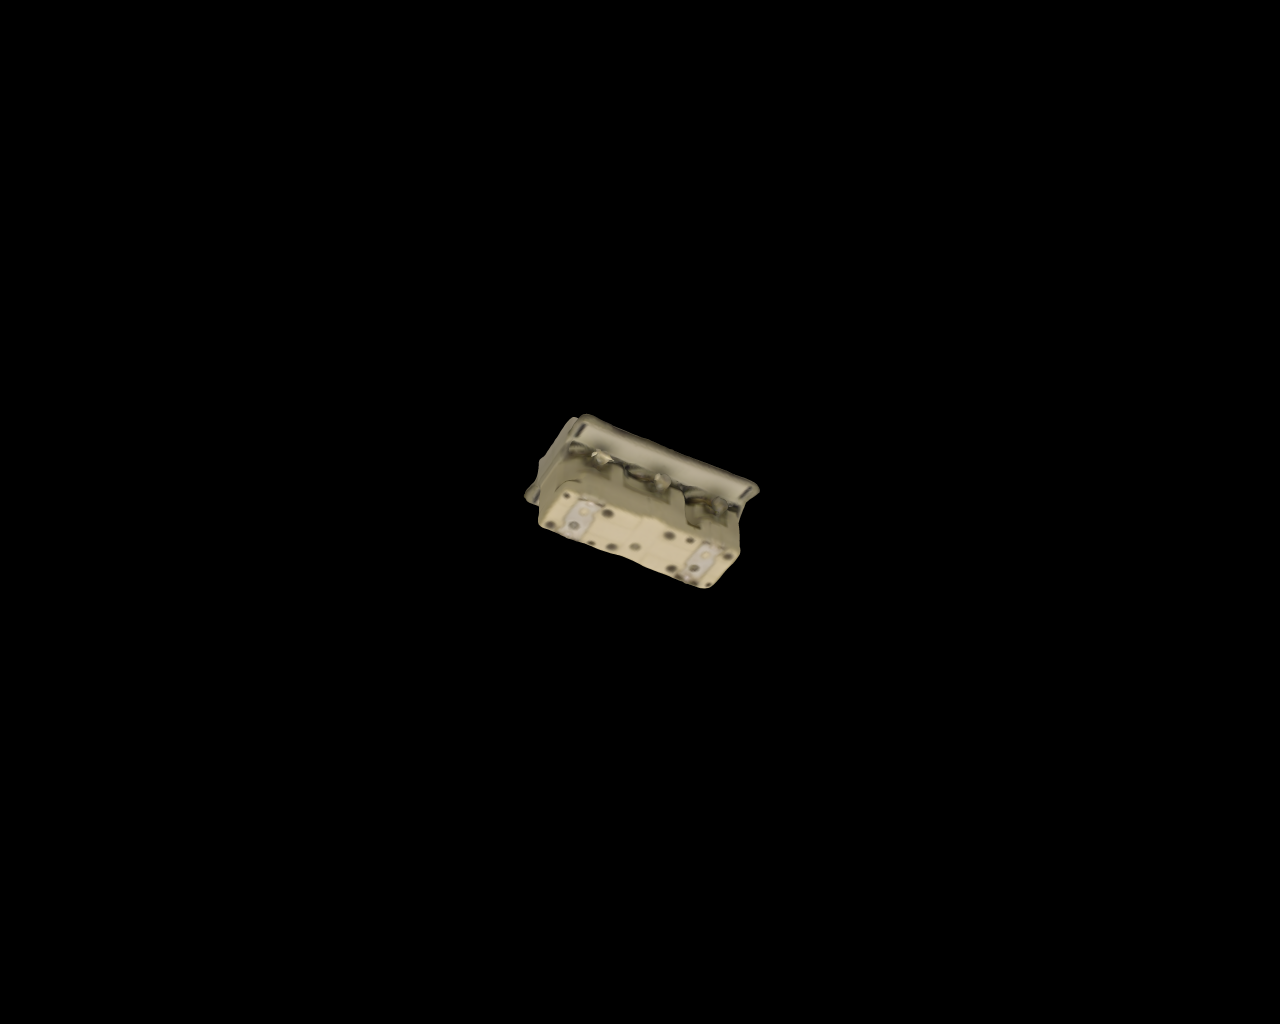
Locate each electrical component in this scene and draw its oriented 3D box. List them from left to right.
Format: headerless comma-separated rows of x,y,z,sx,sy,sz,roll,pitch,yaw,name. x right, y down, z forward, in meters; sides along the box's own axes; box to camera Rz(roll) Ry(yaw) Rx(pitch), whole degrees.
0.001,-0.003,0.650,0.121,0.063,0.078,22,-48,-21,electrical component
